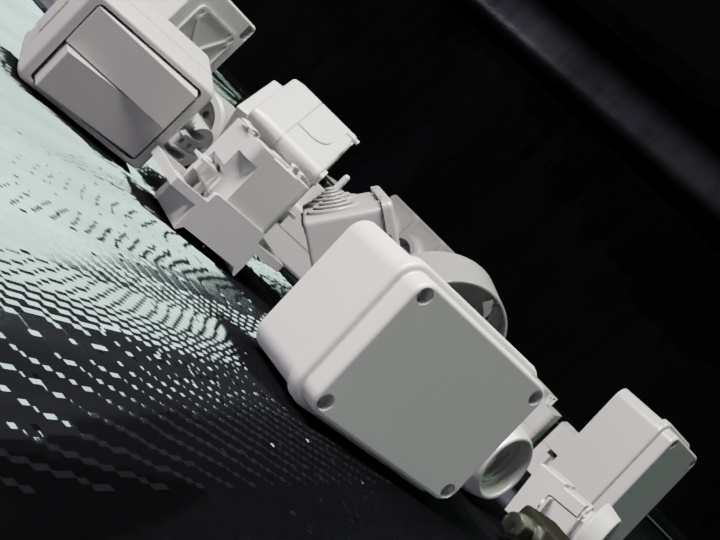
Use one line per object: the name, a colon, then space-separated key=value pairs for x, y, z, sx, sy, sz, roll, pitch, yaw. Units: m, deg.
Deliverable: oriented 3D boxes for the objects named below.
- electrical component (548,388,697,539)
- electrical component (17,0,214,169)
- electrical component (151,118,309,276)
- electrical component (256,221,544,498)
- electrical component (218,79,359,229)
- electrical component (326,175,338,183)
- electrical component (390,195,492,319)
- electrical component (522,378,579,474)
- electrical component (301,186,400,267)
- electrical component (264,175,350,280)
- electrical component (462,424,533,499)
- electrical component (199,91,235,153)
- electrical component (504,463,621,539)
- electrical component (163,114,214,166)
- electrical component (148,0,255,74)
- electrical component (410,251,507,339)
electrical component: x=0.199 y=0.159 z=0.838 sx=0.057 sy=0.113 sz=0.078 roll=45 pitch=3 yaw=38
electrical component: x=-0.121 y=-0.100 z=0.560 sx=0.096 sy=0.062 sz=0.061 roll=40 pitch=17 yaw=-30
electrical component: x=-0.065 y=-0.041 z=0.560 sx=0.081 sy=0.064 sz=0.042 roll=41 pitch=5 yaw=-38
electrical component: x=0.020 y=0.043 z=0.481 sx=0.113 sy=0.078 sz=0.057 roll=42 pitch=2 yaw=-40
electrical component: x=-0.059 y=-0.058 z=0.630 sx=0.061 sy=0.096 sz=0.061 roll=44 pitch=33 yaw=-4
electrical component: x=-0.054 y=-0.080 z=1.114 sx=0.055 sy=0.055 sz=0.047 roll=48 pitch=9 yaw=37
electrical component: x=0.044 y=0.006 z=0.967 sx=0.062 sy=0.089 sz=0.150 roll=42 pitch=5 yaw=-39
electrical component: x=0.171 y=0.152 z=0.991 sx=0.186 sy=0.060 sz=0.105 roll=46 pitch=4 yaw=15
electrical component: x=-0.002 y=0.004 z=0.597 sx=0.099 sy=0.048 sz=0.099 roll=-110 pitch=-171 yaw=-80
electrical component: x=-0.041 y=-0.045 z=0.752 sx=0.083 sy=0.075 sz=0.047 roll=43 pitch=4 yaw=-20
electrical component: x=0.064 y=0.097 z=0.610 sx=0.055 sy=0.048 sz=0.066 roll=39 pitch=-1 yaw=41
electrical component: x=-0.138 y=-0.128 z=0.780 sx=0.138 sy=0.052 sz=0.074 roll=46 pitch=4 yaw=15
electrical component: x=0.126 y=0.153 z=0.664 sx=0.055 sy=0.048 sz=0.066 roll=38 pitch=1 yaw=24
electrical component: x=-0.123 y=-0.096 z=0.708 sx=0.046 sy=0.040 sz=0.040 roll=52 pitch=6 yaw=22
electrical component: x=-0.154 y=-0.192 z=0.862 sx=0.056 sy=0.109 sz=0.109 roll=48 pitch=5 yaw=16
electrical component: x=0.053 y=0.035 z=0.768 sx=0.099 sy=0.099 sz=0.064 roll=42 pitch=11 yaw=-30
